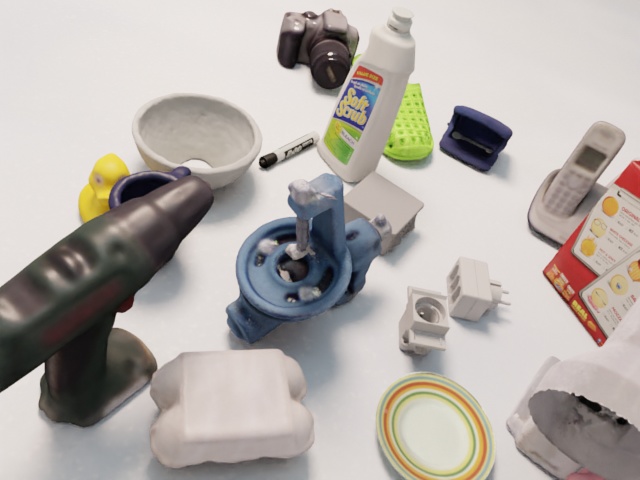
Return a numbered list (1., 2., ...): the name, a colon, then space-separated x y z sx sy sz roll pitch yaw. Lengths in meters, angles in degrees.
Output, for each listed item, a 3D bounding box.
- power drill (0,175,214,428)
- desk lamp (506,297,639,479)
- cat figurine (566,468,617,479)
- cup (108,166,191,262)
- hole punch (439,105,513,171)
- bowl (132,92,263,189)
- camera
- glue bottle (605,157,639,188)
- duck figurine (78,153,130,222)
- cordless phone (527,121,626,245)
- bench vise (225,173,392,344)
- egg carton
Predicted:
1. power drill: -0.188 0.064 0.492 0.075 0.208 0.230 36 48 16
2. desk lamp: 0.272 0.152 0.561 0.117 0.213 0.204 37 48 17
3. cat figurine: 0.278 0.261 0.529 0.127 0.118 0.067 40 49 19
4. cup: -0.184 -0.025 0.655 0.091 0.095 0.118 23 46 4
5. hole punch: 0.266 -0.188 0.959 0.108 0.091 0.101 30 46 10
6. bowl: -0.164 -0.120 0.763 0.167 0.075 0.167 10 46 -10
7. camera: 0.002 -0.337 1.002 0.143 0.101 0.136 7 47 -12
8. glue bottle: 0.505 -0.100 0.900 0.078 0.173 0.037 3 48 -16
9. duck figurine: -0.246 -0.065 0.677 0.078 0.086 0.104 2 48 -17
10. cordless phone: 0.404 -0.070 0.830 0.147 0.185 0.094 28 46 8
11. bench vise: -0.004 -0.004 0.609 0.121 0.220 0.208 33 47 13
12. egg carton: -0.082 0.158 0.538 0.150 0.069 0.107 1 48 -18
